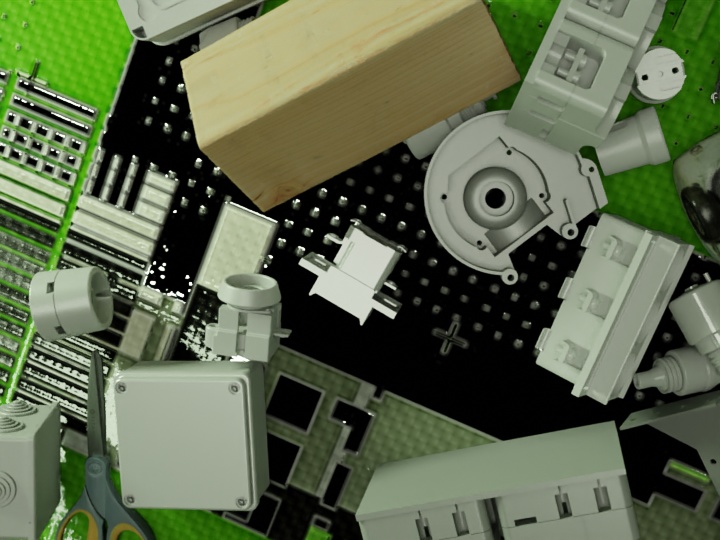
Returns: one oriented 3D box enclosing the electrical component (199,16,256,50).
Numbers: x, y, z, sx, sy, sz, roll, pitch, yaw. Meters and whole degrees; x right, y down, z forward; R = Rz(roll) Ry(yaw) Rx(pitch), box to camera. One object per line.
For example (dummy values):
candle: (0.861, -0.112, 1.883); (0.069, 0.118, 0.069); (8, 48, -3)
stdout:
electrical component: (-0.084, -0.165, 0.790); (0.062, 0.043, 0.043); (-19, 95, 11)

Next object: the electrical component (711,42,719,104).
electrical component: (0.276, -0.134, 0.735); (0.064, 0.042, 0.081); (8, 100, 12)

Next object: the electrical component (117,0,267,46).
electrical component: (-0.120, -0.218, 0.780); (0.113, 0.057, 0.078); (-21, 95, 12)

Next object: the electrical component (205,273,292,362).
electrical component: (-0.085, 0.035, 0.822); (0.066, 0.048, 0.055); (8, 108, 8)

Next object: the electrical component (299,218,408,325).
electrical component: (0.000, 0.000, 0.803); (0.081, 0.042, 0.063); (30, 102, 3)

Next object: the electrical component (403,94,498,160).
electrical component: (0.062, -0.111, 0.775); (0.078, 0.040, 0.040); (-26, 94, 13)

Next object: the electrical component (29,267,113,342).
electrical component: (-0.224, 0.025, 0.840); (0.047, 0.055, 0.055); (-9, 98, 7)

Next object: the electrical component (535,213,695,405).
electrical component: (0.178, 0.025, 0.765); (0.063, 0.079, 0.121); (28, 104, 27)

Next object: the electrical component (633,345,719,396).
electrical component: (0.227, 0.074, 0.773); (0.061, 0.035, 0.035); (-11, 98, -10)

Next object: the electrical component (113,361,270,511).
electrical component: (-0.130, 0.128, 0.839); (0.109, 0.056, 0.108); (-1, 99, 10)

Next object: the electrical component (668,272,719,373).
electrical component: (0.248, 0.043, 0.750); (0.040, 0.040, 0.078); (-28, 78, 13)

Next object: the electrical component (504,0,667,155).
electrical component: (0.158, -0.160, 0.702); (0.062, 0.089, 0.150); (25, 81, 4)

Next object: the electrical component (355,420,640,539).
electrical component: (0.101, 0.170, 0.781); (0.186, 0.105, 0.060); (-13, 97, 11)

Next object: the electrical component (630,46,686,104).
electrical component: (0.206, -0.135, 0.744); (0.040, 0.046, 0.040); (2, 99, 10)

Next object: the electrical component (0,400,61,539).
electrical component: (-0.270, 0.157, 0.847); (0.048, 0.099, 0.099); (2, 100, -4)

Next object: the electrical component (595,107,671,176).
electrical component: (0.191, -0.089, 0.758); (0.046, 0.040, 0.040); (-17, 96, 17)
